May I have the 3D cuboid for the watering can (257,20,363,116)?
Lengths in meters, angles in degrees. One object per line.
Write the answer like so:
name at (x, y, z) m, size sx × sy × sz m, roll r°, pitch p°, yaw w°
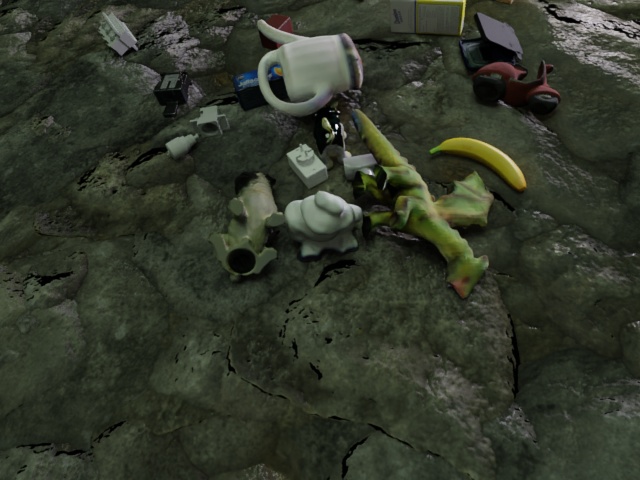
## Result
watering can at (-0.030, -0.400, 1.126) m, size 0.224 × 0.101 × 0.356 m, roll -12°, pitch 55°, yaw -1°

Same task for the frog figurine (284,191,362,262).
frog figurine at (0.003, -0.045, 0.899) m, size 0.137 × 0.156 × 0.125 m, roll 5°, pitch 55°, yaw 13°

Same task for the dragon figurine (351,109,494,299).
dragon figurine at (0.196, -0.089, 0.941) m, size 0.243 × 0.119 × 0.419 m, roll 4°, pitch 57°, yaw -16°
